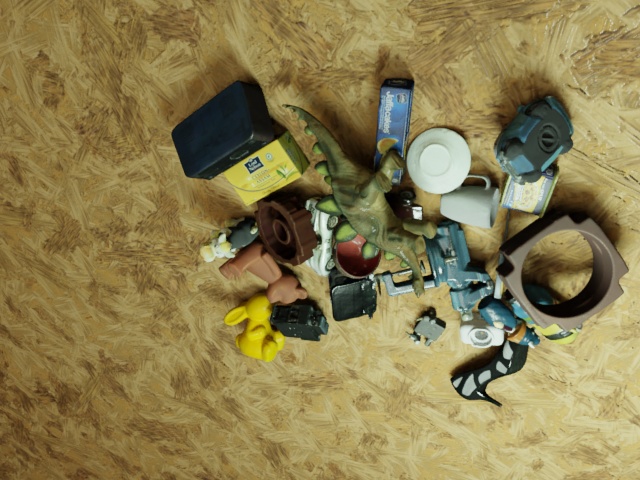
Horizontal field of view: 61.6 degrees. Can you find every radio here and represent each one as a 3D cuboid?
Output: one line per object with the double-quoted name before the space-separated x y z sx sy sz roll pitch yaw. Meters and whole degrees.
"radio" -0.210 -0.227 1.153 0.230 0.073 0.131 -26 78 33

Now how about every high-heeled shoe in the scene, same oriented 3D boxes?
"high-heeled shoe" 0.403 0.285 1.290 0.145 0.086 0.248 29 113 41

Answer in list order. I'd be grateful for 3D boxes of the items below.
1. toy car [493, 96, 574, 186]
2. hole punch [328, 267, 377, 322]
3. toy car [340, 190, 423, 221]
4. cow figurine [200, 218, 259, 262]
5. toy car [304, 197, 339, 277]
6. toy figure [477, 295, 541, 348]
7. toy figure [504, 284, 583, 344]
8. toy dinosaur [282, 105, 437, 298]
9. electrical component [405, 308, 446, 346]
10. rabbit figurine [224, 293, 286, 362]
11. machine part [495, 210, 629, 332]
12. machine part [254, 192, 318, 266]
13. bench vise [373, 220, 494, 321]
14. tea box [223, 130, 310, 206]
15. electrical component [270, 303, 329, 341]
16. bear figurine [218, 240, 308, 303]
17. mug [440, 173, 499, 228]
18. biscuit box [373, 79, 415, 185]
"toy car" 0.371 -0.173 0.970 0.109 0.161 0.103 44 170 -18
"hole punch" 0.076 0.123 1.298 0.116 0.092 0.142 -9 118 -8
"toy car" 0.126 -0.074 1.163 0.202 0.053 0.089 7 128 22
"cow figurine" -0.207 0.000 1.267 0.098 0.167 0.068 -9 112 28
"toy car" -0.003 -0.004 1.240 0.074 0.056 0.201 31 132 37
"toy figure" 0.415 0.181 1.176 0.154 0.064 0.058 39 163 -8
"toy figure" 0.477 0.154 1.154 0.180 0.082 0.089 29 145 -6
"toy dinosaur" 0.080 -0.089 1.067 0.199 0.105 0.471 -25 95 45
"electrical component" 0.257 0.214 1.297 0.078 0.045 0.102 34 126 0
"rabbit figurine" -0.166 0.215 1.440 0.163 0.122 0.173 17 113 23
"machine part" 0.466 0.057 1.048 0.201 0.087 0.201 -38 98 9
"machine part" -0.078 -0.025 1.229 0.180 0.056 0.179 33 138 37
"bench vise" 0.240 0.080 1.161 0.241 0.129 0.223 -14 108 8
"tea box" -0.119 -0.158 1.196 0.170 0.068 0.098 -26 109 33
"electrical component" -0.047 0.212 1.381 0.134 0.058 0.114 1 150 22
"bear figurine" -0.136 0.100 1.334 0.195 0.132 0.120 54 154 -11
"mug" 0.297 -0.080 1.077 0.107 0.081 0.109 8 126 27
"biscuit box" 0.145 -0.212 1.063 0.059 0.063 0.202 10 124 14
